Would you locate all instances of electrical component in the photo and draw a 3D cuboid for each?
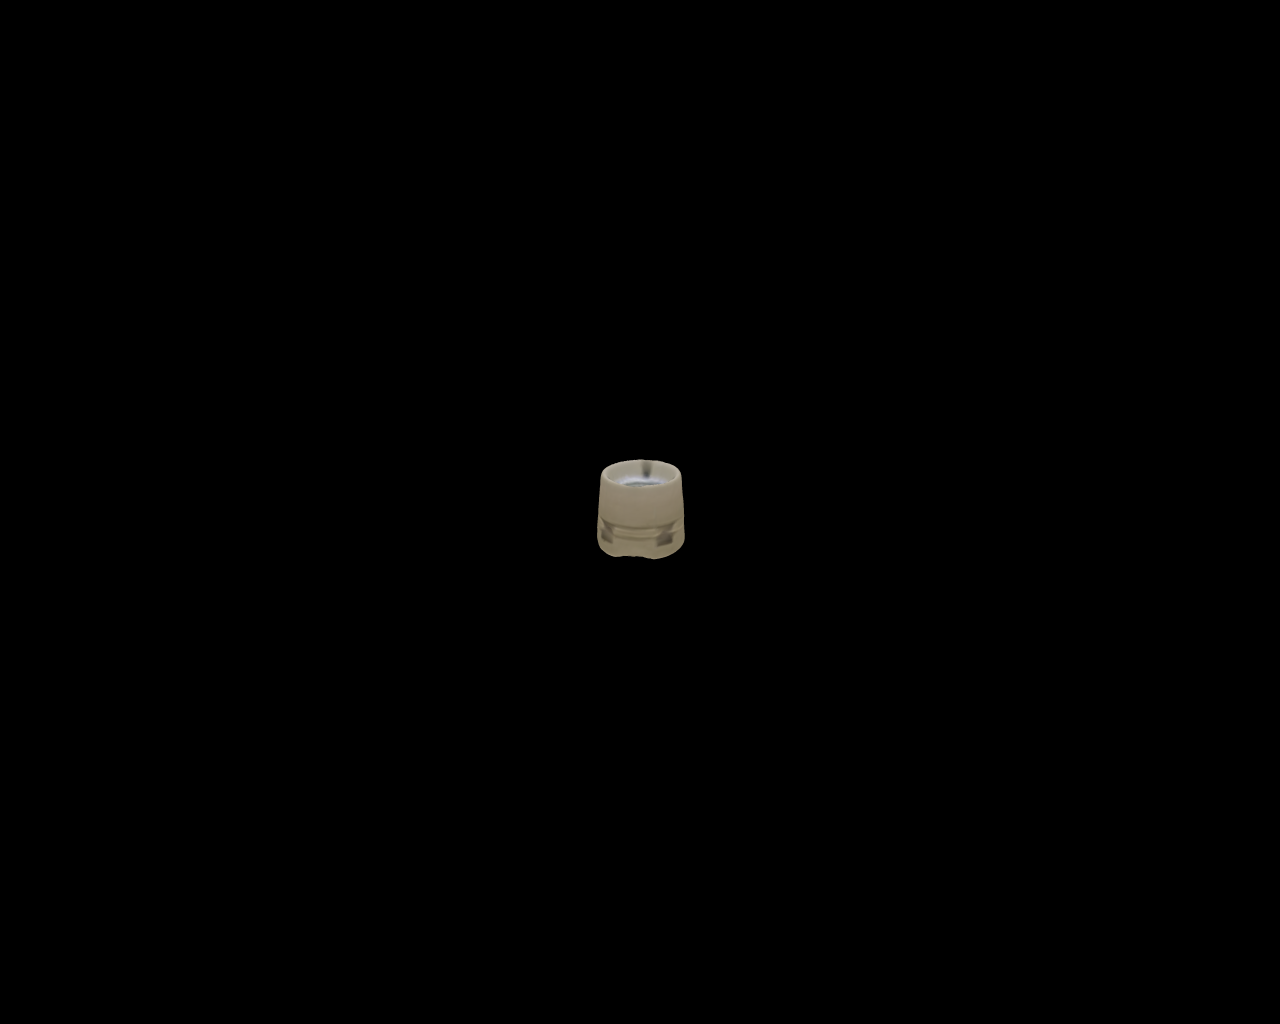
[{"bbox_3d":[0.001,-0.003,0.650,0.055,0.047,0.055,0,23,0],"label":"electrical component"}]
